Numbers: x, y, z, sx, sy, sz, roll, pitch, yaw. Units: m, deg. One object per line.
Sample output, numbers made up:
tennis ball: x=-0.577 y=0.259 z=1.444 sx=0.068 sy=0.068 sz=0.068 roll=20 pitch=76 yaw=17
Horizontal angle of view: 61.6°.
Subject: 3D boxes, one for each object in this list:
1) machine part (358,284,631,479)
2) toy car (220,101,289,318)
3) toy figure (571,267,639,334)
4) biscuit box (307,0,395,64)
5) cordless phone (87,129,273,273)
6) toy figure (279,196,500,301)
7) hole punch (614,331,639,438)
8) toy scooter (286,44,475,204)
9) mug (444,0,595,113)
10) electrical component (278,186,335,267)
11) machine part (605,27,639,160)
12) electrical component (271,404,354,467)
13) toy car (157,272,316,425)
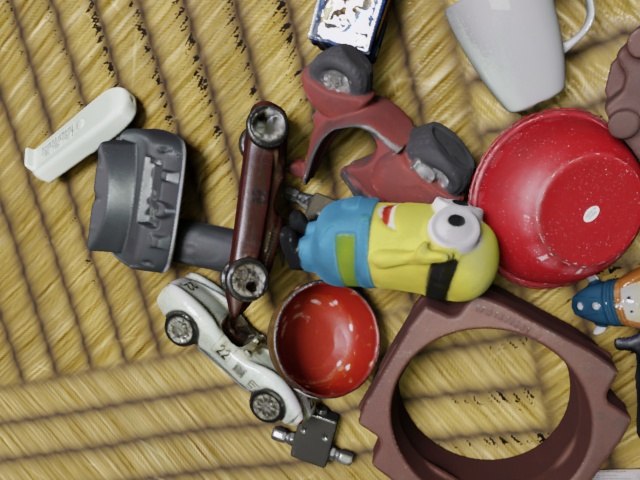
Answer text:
machine part: x=0.154 y=0.152 z=0.507 sx=0.202 sy=0.087 sz=0.201 roll=28 pitch=104 yaw=9
toy car: x=-0.059 y=-0.029 z=0.503 sx=0.053 sy=0.089 sz=0.202 roll=7 pitch=84 yaw=-16
toy figure: x=0.305 y=0.047 z=0.470 sx=0.155 sy=0.057 sz=0.064 roll=-11 pitch=58 yaw=16
biscuit box: x=0.049 y=-0.265 z=0.471 sx=0.059 sy=0.063 sz=0.202 roll=18 pitch=103 yaw=8
cordless phone: x=-0.132 y=-0.032 z=0.556 sx=0.184 sy=0.089 sz=0.146 roll=12 pitch=101 yaw=-1
toy figure: x=0.059 y=0.006 z=0.461 sx=0.180 sy=0.089 sz=0.082 roll=-1 pitch=56 yaw=22
hole punch: x=0.310 y=0.124 z=0.407 sx=0.142 sy=0.092 sz=0.115 roll=-4 pitch=95 yaw=18
toy scooter: x=0.041 y=-0.077 z=0.497 sx=0.184 sy=0.075 sz=0.135 roll=40 pitch=128 yaw=-8
mug: x=0.175 y=-0.170 z=0.455 sx=0.110 sy=0.081 sz=0.107 roll=-23 pitch=105 yaw=10
electrical component: x=0.000 y=-0.002 z=0.539 sx=0.102 sy=0.045 sz=0.078 roll=18 pitch=76 yaw=7
machine part: x=0.301 y=-0.106 z=0.378 sx=0.180 sy=0.056 sz=0.179 roll=13 pitch=116 yaw=28
electrical component: x=-0.005 y=0.210 z=0.586 sx=0.094 sy=0.021 sz=0.063 roll=17 pitch=102 yaw=10
toy car: x=-0.083 y=0.113 z=0.560 sx=0.202 sy=0.073 sz=0.056 roll=40 pitch=107 yaw=4
